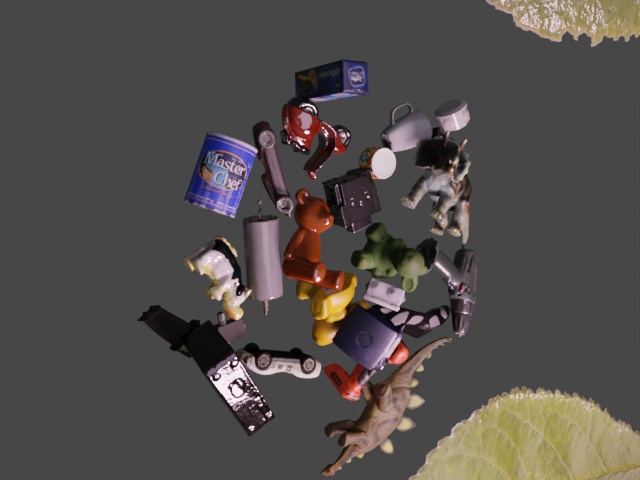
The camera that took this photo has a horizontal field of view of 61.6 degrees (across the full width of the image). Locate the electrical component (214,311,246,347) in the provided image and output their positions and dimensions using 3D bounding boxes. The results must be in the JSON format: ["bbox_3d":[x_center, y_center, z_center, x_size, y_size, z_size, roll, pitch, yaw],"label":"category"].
[{"bbox_3d":[-0.188,0.191,1.139,0.063,0.021,0.093,-16,106,-29],"label":"electrical component"}]

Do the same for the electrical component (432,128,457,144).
[{"bbox_3d":[0.306,-0.222,1.352,0.119,0.048,0.075,35,81,-30],"label":"electrical component"}]

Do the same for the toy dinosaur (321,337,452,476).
[{"bbox_3d":[0.166,0.410,1.353,0.471,0.105,0.198,-51,128,-3],"label":"toy dinosaur"}]

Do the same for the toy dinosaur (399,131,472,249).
[{"bbox_3d":[0.316,-0.120,1.312,0.192,0.131,0.404,-62,148,-4],"label":"toy dinosaur"}]

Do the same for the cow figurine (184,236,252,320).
[{"bbox_3d":[-0.191,0.078,1.092,0.098,0.068,0.167,-42,116,-25],"label":"cow figurine"}]

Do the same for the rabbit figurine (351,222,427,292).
[{"bbox_3d":[0.178,0.056,1.250,0.159,0.170,0.121,43,77,-29],"label":"rabbit figurine"}]

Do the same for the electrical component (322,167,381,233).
[{"bbox_3d":[0.076,-0.087,1.225,0.115,0.058,0.134,-27,115,-25],"label":"electrical component"}]

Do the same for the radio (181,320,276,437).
[{"bbox_3d":[-0.180,0.281,1.077,0.073,0.131,0.229,-36,125,-17],"label":"radio"}]

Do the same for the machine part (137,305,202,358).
[{"bbox_3d":[-0.291,0.175,1.066,0.138,0.039,0.084,40,86,-32],"label":"machine part"}]

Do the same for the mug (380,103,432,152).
[{"bbox_3d":[0.195,-0.259,1.259,0.107,0.081,0.109,-30,116,-16],"label":"mug"}]

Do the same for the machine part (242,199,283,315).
[{"bbox_3d":[-0.119,0.036,1.121,0.079,0.079,0.243,-10,103,-30],"label":"machine part"}]

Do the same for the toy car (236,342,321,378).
[{"bbox_3d":[-0.090,0.267,1.182,0.201,0.074,0.056,13,91,-33],"label":"toy car"}]

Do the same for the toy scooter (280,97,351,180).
[{"bbox_3d":[-0.020,-0.208,1.141,0.183,0.075,0.135,28,86,-37],"label":"toy scooter"}]

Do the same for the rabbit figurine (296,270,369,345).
[{"bbox_3d":[0.023,0.156,1.227,0.162,0.122,0.173,-17,121,-38],"label":"rabbit figurine"}]

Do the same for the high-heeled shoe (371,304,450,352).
[{"bbox_3d":[0.234,0.185,1.387,0.249,0.086,0.145,-29,82,-43],"label":"high-heeled shoe"}]

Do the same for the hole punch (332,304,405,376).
[{"bbox_3d":[0.103,0.212,1.179,0.092,0.116,0.142,26,101,-51],"label":"hole punch"}]

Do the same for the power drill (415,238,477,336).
[{"bbox_3d":[0.327,0.105,1.376,0.207,0.086,0.232,31,62,-22],"label":"power drill"}]

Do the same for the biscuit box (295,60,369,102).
[{"bbox_3d":[0.019,-0.312,1.067,0.059,0.203,0.062,-6,101,-29],"label":"biscuit box"}]

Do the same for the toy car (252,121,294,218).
[{"bbox_3d":[-0.097,-0.141,1.095,0.053,0.089,0.201,-16,110,-7],"label":"toy car"}]

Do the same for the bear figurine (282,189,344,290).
[{"bbox_3d":[-0.006,-0.004,1.142,0.120,0.132,0.195,31,73,-53],"label":"bear figurine"}]
